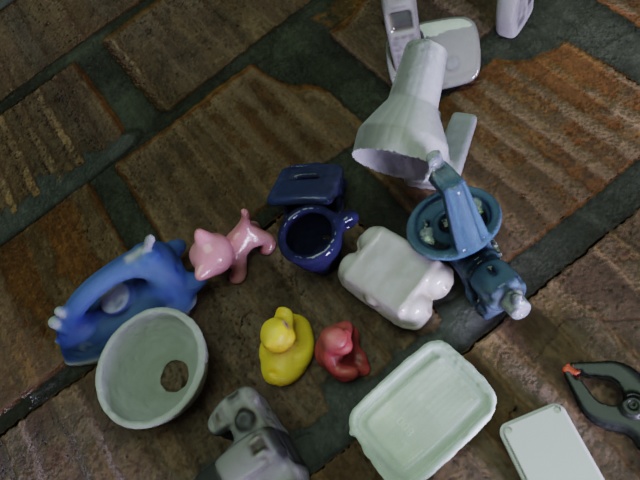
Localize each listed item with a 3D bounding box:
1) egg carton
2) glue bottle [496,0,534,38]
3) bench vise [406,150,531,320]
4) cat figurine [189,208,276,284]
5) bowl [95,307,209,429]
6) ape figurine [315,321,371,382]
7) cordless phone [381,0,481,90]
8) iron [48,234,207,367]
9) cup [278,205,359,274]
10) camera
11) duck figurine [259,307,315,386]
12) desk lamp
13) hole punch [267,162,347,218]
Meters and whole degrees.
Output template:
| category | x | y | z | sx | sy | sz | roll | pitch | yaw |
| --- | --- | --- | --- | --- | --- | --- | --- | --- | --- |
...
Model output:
| category | x | y | z | sx | sy | sz | roll | pitch | yaw |
| --- | --- | --- | --- | --- | --- | --- | --- | --- | --- |
| egg carton | 0.100 | 0.050 | 0.780 | 0.150 | 0.069 | 0.107 | 32 | 77 | 28 |
| glue bottle | 0.303 | -0.401 | 0.885 | 0.037 | 0.173 | 0.078 | 28 | 75 | 27 |
| bench vise | 0.189 | -0.011 | 0.696 | 0.206 | 0.220 | 0.121 | 38 | 80 | 29 |
| cat figurine | -0.139 | 0.009 | 0.845 | 0.067 | 0.118 | 0.128 | 35 | 78 | 29 |
| bowl | -0.223 | 0.185 | 0.807 | 0.167 | 0.075 | 0.167 | -7 | 62 | 14 |
| ape figurine | 0.025 | 0.139 | 0.745 | 0.076 | 0.092 | 0.078 | 10 | 68 | 21 |
| cordless phone | 0.167 | -0.317 | 0.877 | 0.147 | 0.185 | 0.094 | -10 | 62 | 12 |
| iron | -0.305 | 0.090 | 0.841 | 0.258 | 0.142 | 0.118 | -37 | 60 | -3 |
| cup | 0.007 | 0.003 | 0.817 | 0.117 | 0.095 | 0.091 | -27 | 60 | 3 |
| camera | -0.105 | 0.276 | 0.710 | 0.137 | 0.101 | 0.143 | -36 | 60 | -3 |
| duck figurine | -0.054 | 0.140 | 0.772 | 0.077 | 0.086 | 0.104 | 8 | 67 | 21 |
| desk lamp | 0.135 | -0.153 | 0.787 | 0.117 | 0.214 | 0.203 | 12 | 68 | 22 |
| hole punch | -0.019 | -0.076 | 0.867 | 0.108 | 0.091 | 0.101 | -1 | 64 | 16 |
